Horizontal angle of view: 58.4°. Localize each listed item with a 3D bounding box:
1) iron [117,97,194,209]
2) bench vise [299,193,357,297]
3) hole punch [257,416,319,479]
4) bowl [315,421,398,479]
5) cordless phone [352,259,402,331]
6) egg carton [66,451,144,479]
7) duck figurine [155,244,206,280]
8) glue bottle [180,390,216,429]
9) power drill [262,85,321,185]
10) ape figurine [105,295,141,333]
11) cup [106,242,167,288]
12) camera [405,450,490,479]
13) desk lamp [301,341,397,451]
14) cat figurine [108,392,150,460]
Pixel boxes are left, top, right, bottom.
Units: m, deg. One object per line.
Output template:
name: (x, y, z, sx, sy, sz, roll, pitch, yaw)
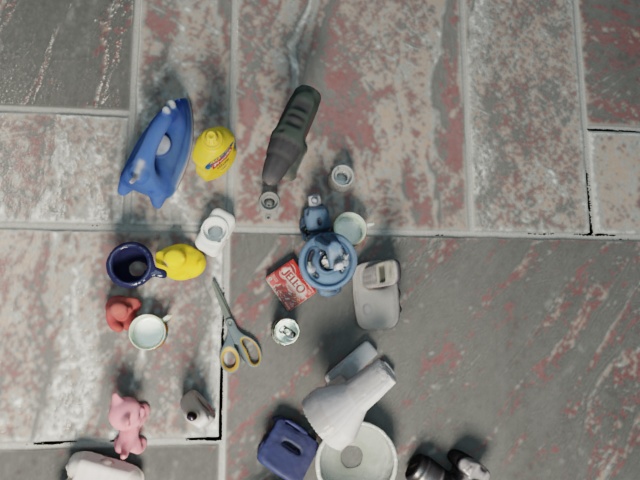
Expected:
iron: (-0.332, -0.205, 1.183, 0.118, 0.141, 0.258, 20, 79, -4)
bench vise: (0.000, 0.010, 1.153, 0.121, 0.219, 0.207, -29, 86, -10)
hole punch: (-0.065, 0.419, 1.148, 0.108, 0.091, 0.101, 33, 79, -1)
bowl: (0.069, 0.449, 1.168, 0.167, 0.074, 0.167, 1, 81, -7)
cordless phone: (0.127, 0.110, 1.171, 0.094, 0.185, 0.147, -6, 82, -8)
egg carton: (-0.421, 0.474, 1.105, 0.150, 0.069, 0.107, 17, 80, -4)
duck figurine: (-0.289, 0.042, 1.179, 0.104, 0.086, 0.077, 8, 80, -6)
glue bottle: (-0.238, 0.330, 1.098, 0.078, 0.173, 0.037, 45, 79, 1)
power drill: (-0.065, -0.195, 1.181, 0.075, 0.208, 0.230, 21, 79, -3)
ape figurine: (-0.398, 0.143, 1.147, 0.078, 0.092, 0.076, -36, 87, -11)
cup: (-0.363, 0.058, 1.163, 0.118, 0.095, 0.092, 15, 80, -4)
camera: (0.256, 0.492, 1.172, 0.137, 0.100, 0.143, 38, 79, 0)
desk lamp: (0.063, 0.296, 1.120, 0.203, 0.213, 0.118, -41, 88, -11)
cat figurine: (-0.373, 0.357, 1.105, 0.067, 0.117, 0.128, 2, 81, -7)
